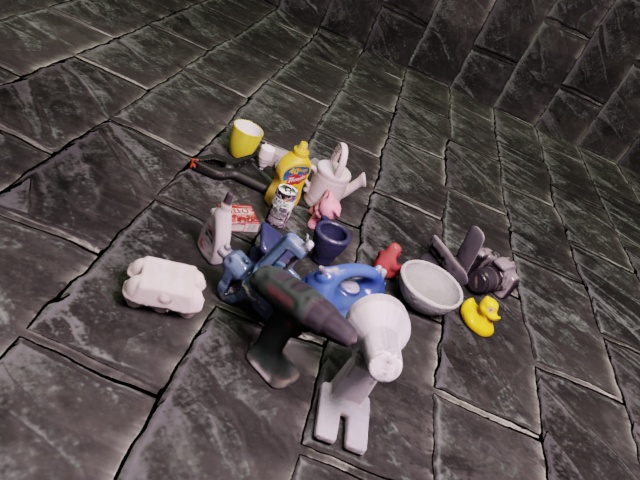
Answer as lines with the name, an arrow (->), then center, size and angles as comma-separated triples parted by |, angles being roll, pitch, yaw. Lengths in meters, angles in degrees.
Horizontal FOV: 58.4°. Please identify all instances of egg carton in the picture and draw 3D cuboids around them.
egg carton -> -0.292, 0.091, 1.083 | 0.150, 0.069, 0.107 | 14, 35, -17

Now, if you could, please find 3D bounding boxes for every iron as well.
iron -> 0.067, 0.100, 1.241 | 0.259, 0.141, 0.118 | -4, 43, -37

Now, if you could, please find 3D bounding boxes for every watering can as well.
watering can -> 0.041, -0.176, 1.559 | 0.173, 0.194, 0.100 | 0, 40, -33

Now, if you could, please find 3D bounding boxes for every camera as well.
camera -> 0.455, 0.086, 1.556 | 0.137, 0.101, 0.142 | -9, 46, -41

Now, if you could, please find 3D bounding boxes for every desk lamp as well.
desk lamp -> 0.083, 0.227, 1.011 | 0.118, 0.213, 0.203 | 21, 33, -7

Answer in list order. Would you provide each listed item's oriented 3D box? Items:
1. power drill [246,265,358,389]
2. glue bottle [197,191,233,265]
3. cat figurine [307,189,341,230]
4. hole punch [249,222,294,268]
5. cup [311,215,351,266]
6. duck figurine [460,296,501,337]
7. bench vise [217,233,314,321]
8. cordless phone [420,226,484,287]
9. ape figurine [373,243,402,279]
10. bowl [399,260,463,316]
power drill -> -0.050, 0.162, 1.018 | 0.229, 0.208, 0.076 | 42, 36, 24
glue bottle -> -0.213, -0.033, 1.211 | 0.037, 0.173, 0.078 | -12, 48, -43
cat figurine -> 0.017, -0.084, 1.486 | 0.067, 0.117, 0.127 | 17, 34, -12
hole punch -> -0.100, 0.025, 1.282 | 0.101, 0.091, 0.108 | 15, 34, -15
cup -> 0.013, 0.005, 1.381 | 0.092, 0.095, 0.117 | 5, 38, -28
duck figurine -> 0.401, 0.175, 1.410 | 0.078, 0.086, 0.104 | -1, 42, -35
bench vise -> -0.108, 0.061, 1.109 | 0.207, 0.219, 0.121 | 23, 33, -4
cordless phone -> 0.359, 0.020, 1.507 | 0.094, 0.185, 0.147 | -1, 41, -34
ape figurine -> 0.175, 0.047, 1.433 | 0.076, 0.092, 0.077 | -5, 44, -38
bowl -> 0.257, 0.128, 1.390 | 0.168, 0.074, 0.167 | 18, 34, -12
